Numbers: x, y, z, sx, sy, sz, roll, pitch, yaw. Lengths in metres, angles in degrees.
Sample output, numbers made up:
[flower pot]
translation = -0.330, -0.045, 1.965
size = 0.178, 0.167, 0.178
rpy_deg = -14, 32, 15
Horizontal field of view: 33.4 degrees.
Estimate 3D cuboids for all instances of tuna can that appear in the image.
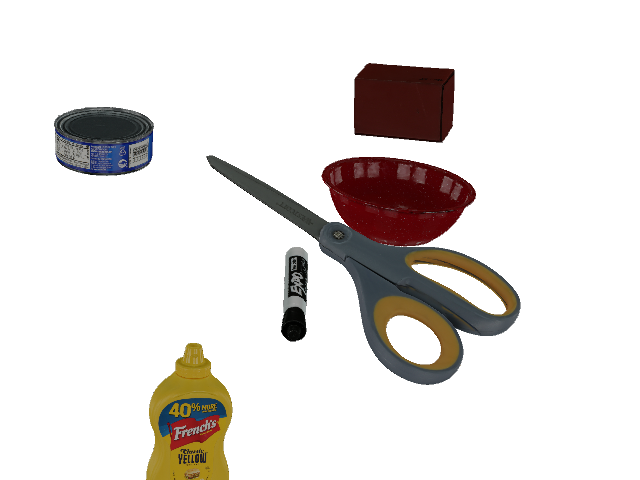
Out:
[tuna can]
translation = -0.190, -0.088, 0.939
size = 0.086, 0.034, 0.086
rpy_deg = 4, 26, -2

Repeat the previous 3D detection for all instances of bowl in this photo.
[bowl]
translation = 0.079, -0.036, 1.117
size = 0.162, 0.055, 0.162
rpy_deg = 6, 22, -2

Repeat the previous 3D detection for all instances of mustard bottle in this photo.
[mustard bottle]
translation = -0.151, 0.212, 1.244
size = 0.096, 0.192, 0.058
rpy_deg = 0, 15, -16

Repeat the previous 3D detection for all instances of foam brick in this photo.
[foam brick]
translation = 0.071, -0.117, 0.906
size = 0.078, 0.051, 0.053
rpy_deg = 7, 25, 16

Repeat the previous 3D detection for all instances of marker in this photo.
[marker]
translation = -0.020, 0.041, 0.830
size = 0.020, 0.020, 0.121
rpy_deg = 0, 28, 0

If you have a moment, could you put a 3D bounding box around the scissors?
[scissors]
translation = 0.009, 0.016, 0.588
size = 0.202, 0.096, 0.016
rpy_deg = 20, -40, 10
